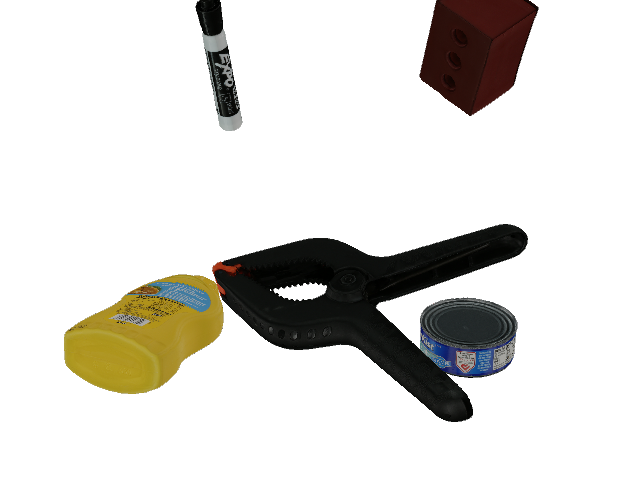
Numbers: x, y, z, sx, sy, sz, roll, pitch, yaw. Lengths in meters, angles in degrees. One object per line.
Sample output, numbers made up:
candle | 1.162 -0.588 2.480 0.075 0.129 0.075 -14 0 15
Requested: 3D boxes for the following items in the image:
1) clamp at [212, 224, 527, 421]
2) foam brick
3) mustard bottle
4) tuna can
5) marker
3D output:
clamp | 0.030 0.033 0.714 0.210 0.036 0.164 12 45 26
foam brick | 0.110 -0.138 0.750 0.051 0.053 0.078 -37 -25 -27
mustard bottle | -0.143 0.074 0.974 0.096 0.058 0.191 9 20 19
tuna can | 0.131 0.086 0.951 0.086 0.034 0.086 -1 26 0
marker | -0.077 -0.134 0.812 0.020 0.020 0.121 0 -42 7
